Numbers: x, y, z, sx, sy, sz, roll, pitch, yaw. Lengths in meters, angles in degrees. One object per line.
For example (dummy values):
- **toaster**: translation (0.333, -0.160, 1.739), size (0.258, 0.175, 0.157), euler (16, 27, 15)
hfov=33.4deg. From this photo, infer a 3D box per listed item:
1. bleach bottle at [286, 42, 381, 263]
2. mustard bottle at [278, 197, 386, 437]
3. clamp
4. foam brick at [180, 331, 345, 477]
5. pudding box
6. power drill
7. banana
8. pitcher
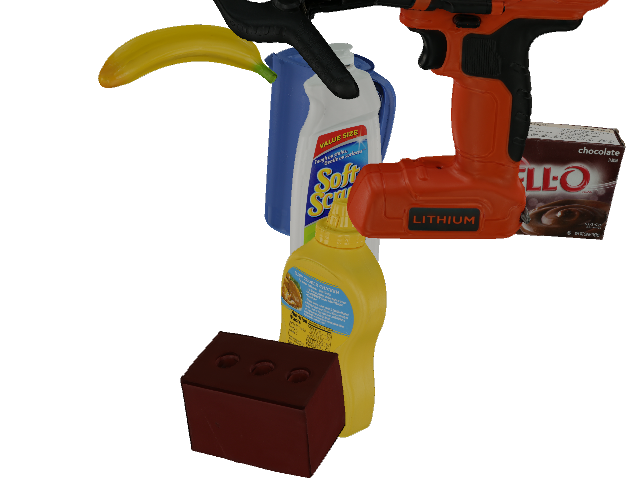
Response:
- **bleach bottle**: translation (0.012, -0.077, 1.099), size (0.102, 0.251, 0.068), euler (-1, 25, 1)
- **mustard bottle**: translation (0.008, 0.058, 0.874), size (0.058, 0.192, 0.096), euler (-14, 29, -43)
- **clamp**: translation (-0.010, -0.187, 0.834), size (0.172, 0.120, 0.039), euler (32, -25, 20)
- **foam brick**: translation (-0.031, 0.092, 0.604), size (0.078, 0.051, 0.053), euler (8, 31, 21)
- **pudding box**: translation (0.183, -0.050, 0.874), size (0.113, 0.090, 0.039), euler (3, 35, -2)
- **power drill**: translation (0.060, -0.090, 0.593), size (0.184, 0.188, 0.057), euler (2, 35, -6)
- **banana**: translation (-0.138, -0.188, 1.080), size (0.197, 0.070, 0.037), euler (-9, -39, -31)
- **pitcher**: translation (0.000, -0.127, 1.415), size (0.144, 0.243, 0.149), euler (-2, 24, -21)
